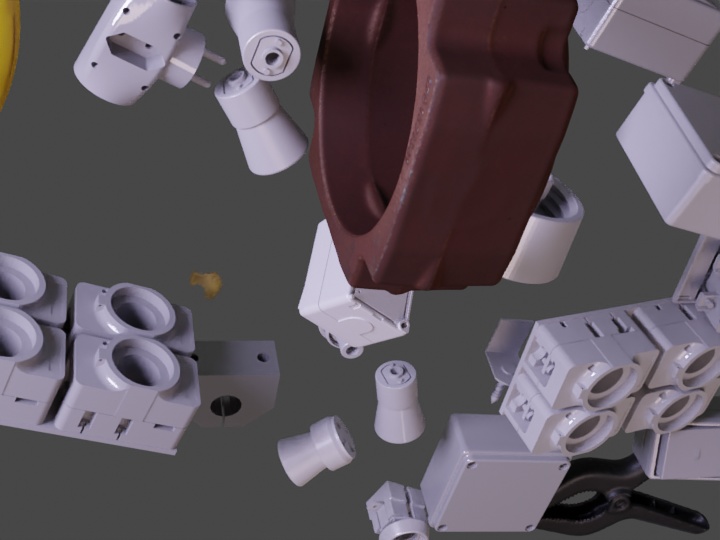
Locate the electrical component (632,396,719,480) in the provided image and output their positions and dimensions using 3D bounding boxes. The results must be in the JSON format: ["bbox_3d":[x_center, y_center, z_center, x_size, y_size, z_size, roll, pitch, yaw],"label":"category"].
[{"bbox_3d":[0.306,0.154,0.982,0.096,0.061,0.061,2,111,-3],"label":"electrical component"}]

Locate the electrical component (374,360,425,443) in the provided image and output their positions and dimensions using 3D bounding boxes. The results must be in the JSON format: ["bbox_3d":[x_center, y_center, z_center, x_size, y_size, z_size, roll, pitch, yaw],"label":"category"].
[{"bbox_3d":[0.032,0.109,0.913,0.044,0.044,0.065,-10,128,-5],"label":"electrical component"}]

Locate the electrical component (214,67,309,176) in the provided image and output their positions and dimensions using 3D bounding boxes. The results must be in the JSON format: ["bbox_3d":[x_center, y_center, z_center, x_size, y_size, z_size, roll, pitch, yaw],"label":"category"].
[{"bbox_3d":[-0.067,-0.100,0.704,0.044,0.044,0.065,-23,127,7],"label":"electrical component"}]

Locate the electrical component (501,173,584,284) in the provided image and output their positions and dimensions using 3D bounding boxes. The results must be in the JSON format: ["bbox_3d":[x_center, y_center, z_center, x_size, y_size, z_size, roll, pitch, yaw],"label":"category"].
[{"bbox_3d":[0.104,-0.046,0.751,0.108,0.108,0.060,12,120,-23],"label":"electrical component"}]

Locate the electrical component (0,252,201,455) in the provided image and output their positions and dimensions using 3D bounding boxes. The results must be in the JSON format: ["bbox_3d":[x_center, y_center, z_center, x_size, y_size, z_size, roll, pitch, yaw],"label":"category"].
[{"bbox_3d":[-0.211,0.056,0.761,0.186,0.105,0.060,15,125,-25],"label":"electrical component"}]

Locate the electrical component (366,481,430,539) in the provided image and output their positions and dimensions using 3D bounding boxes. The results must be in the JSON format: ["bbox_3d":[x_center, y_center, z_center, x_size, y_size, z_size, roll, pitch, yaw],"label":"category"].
[{"bbox_3d":[0.038,0.237,1.016,0.066,0.055,0.048,22,122,-29],"label":"electrical component"}]

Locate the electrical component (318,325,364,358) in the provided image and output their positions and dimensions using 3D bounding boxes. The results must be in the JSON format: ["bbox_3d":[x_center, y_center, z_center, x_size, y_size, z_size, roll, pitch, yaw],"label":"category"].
[{"bbox_3d":[-0.011,0.040,0.826,0.048,0.062,0.048,-7,132,-8],"label":"electrical component"}]

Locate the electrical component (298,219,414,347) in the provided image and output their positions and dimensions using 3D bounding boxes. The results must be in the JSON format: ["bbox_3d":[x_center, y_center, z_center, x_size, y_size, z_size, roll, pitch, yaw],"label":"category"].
[{"bbox_3d":[0.000,0.000,0.782,0.061,0.096,0.062,-19,139,41],"label":"electrical component"}]

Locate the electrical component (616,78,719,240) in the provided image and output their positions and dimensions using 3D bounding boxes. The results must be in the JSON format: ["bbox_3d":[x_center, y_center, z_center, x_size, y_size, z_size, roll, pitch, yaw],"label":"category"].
[{"bbox_3d":[0.253,-0.073,0.760,0.109,0.108,0.056,13,129,-23],"label":"electrical component"}]

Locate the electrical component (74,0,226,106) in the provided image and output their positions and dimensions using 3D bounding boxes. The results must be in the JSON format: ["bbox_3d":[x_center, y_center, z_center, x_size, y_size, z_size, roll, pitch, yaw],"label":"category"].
[{"bbox_3d":[-0.121,-0.136,0.656,0.079,0.043,0.077,22,122,-30],"label":"electrical component"}]

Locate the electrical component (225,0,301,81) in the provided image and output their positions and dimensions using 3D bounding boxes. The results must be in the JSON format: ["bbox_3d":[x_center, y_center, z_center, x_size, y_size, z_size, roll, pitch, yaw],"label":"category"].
[{"bbox_3d":[-0.057,-0.144,0.650,0.044,0.065,0.044,-7,132,-8],"label":"electrical component"}]

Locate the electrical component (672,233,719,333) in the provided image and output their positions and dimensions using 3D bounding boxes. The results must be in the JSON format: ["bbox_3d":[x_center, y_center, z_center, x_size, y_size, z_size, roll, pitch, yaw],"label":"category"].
[{"bbox_3d":[0.311,-0.012,0.858,0.079,0.063,0.121,0,131,-14],"label":"electrical component"}]

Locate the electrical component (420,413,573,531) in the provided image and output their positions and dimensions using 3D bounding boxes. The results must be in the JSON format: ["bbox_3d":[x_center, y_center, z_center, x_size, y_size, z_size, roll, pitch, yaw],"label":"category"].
[{"bbox_3d":[0.124,0.188,0.993,0.109,0.056,0.108,4,129,-17],"label":"electrical component"}]

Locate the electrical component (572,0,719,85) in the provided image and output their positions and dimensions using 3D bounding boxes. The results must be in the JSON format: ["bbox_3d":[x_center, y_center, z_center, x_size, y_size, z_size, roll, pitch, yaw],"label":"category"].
[{"bbox_3d":[0.188,-0.168,0.691,0.096,0.061,0.061,14,126,-24],"label":"electrical component"}]

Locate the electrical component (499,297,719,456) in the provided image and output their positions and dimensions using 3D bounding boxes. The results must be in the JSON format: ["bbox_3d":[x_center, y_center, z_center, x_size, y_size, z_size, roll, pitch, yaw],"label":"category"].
[{"bbox_3d":[0.223,0.088,0.898,0.186,0.060,0.105,-8,134,-26],"label":"electrical component"}]

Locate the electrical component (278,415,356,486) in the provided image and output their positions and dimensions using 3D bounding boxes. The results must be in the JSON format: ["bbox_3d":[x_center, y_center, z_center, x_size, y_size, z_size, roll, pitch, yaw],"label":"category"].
[{"bbox_3d":[-0.037,0.156,0.934,0.055,0.045,0.045,-27,131,10],"label":"electrical component"}]
